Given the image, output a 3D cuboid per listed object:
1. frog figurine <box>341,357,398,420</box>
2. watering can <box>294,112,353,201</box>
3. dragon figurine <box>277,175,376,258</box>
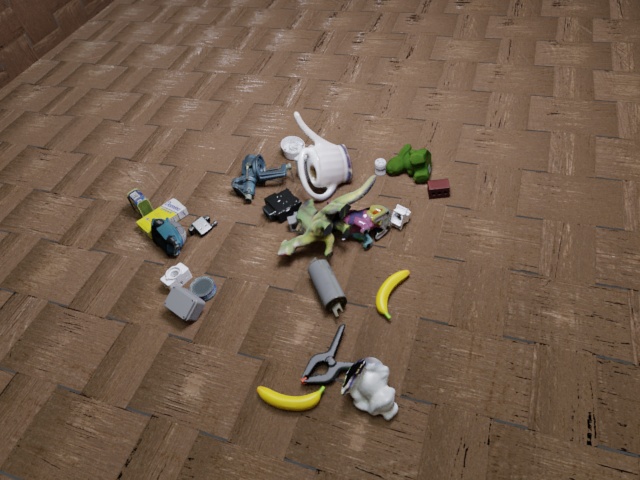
[{"bbox_3d":[0.148,0.404,1.401,0.159,0.138,0.122,35,-11,-4],"label":"frog figurine"},{"bbox_3d":[0.011,-0.327,1.983,0.225,0.347,0.104,-11,4,-29],"label":"watering can"},{"bbox_3d":[0.005,-0.090,1.783,0.245,0.414,0.120,25,-19,44],"label":"dragon figurine"}]
